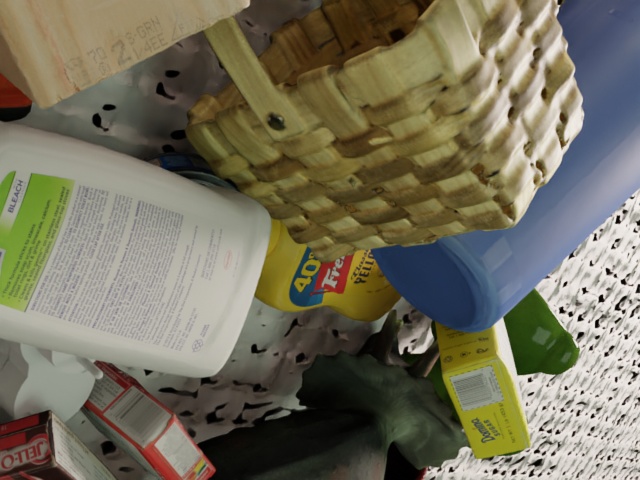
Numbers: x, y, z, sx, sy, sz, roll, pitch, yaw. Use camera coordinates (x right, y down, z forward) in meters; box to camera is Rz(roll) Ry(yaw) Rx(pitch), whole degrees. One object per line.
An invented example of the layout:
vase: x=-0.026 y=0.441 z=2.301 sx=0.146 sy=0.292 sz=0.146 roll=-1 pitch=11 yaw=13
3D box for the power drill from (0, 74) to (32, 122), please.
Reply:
power drill: x=-0.198 y=-0.019 z=0.451 sx=0.184 sy=0.057 sz=0.188 roll=-10 pitch=126 yaw=-47

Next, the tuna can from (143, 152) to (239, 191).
tuna can: x=-0.079 y=-0.004 z=0.598 sx=0.086 sy=0.034 sz=0.086 roll=-6 pitch=112 yaw=-15

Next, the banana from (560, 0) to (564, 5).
banana: x=0.164 y=-0.116 z=0.843 sx=0.069 sy=0.037 sz=0.198 roll=24 pitch=98 yaw=-39

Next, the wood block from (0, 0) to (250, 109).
wood block: x=-0.110 y=-0.162 z=0.355 sx=0.090 sy=0.091 sz=0.206 roll=-31 pitch=124 yaw=-16

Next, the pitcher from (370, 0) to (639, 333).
pitcher: x=0.137 y=-0.058 z=0.711 sx=0.242 sy=0.145 sz=0.149 roll=-42 pitch=-175 yaw=-23

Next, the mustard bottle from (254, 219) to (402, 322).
mustard bottle: x=-0.004 y=0.001 z=0.708 sx=0.191 sy=0.058 sz=0.096 roll=12 pitch=104 yaw=-54

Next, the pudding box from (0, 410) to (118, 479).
pudding box: x=-0.170 y=0.143 z=0.600 sx=0.090 sy=0.039 sz=0.113 roll=-16 pitch=147 yaw=4

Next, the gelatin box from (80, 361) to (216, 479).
gelatin box: x=-0.111 y=0.108 z=0.636 sx=0.030 sy=0.089 sz=0.073 roll=-47 pitch=144 yaw=-19

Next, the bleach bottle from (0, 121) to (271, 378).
bleach bottle: x=-0.123 y=-0.009 z=0.452 sx=0.250 sy=0.068 sz=0.102 roll=27 pitch=77 yaw=-54

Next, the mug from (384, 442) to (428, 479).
mug: x=0.042 y=0.201 z=0.917 sx=0.117 sy=0.093 sz=0.081 roll=-58 pitch=164 yaw=-50

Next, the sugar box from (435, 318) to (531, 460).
sugar box: x=0.107 y=0.057 z=0.761 sx=0.048 sy=0.176 sz=0.093 roll=-17 pitch=127 yaw=9
